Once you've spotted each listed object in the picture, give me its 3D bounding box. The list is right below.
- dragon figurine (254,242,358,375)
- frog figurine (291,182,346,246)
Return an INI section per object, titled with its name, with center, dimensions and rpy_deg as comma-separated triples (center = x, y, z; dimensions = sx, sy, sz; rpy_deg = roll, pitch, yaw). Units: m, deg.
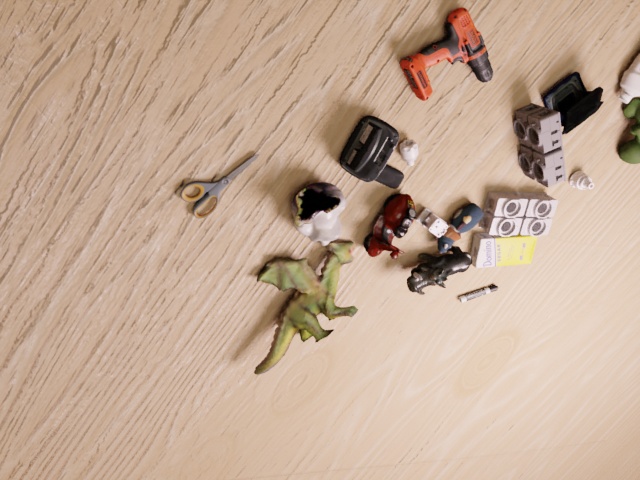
[dragon figurine]
center = -0.063, 0.151, 1.311
dimensions = 0.410, 0.123, 0.241
rpy_deg = -36, 101, 0
[frog figurine]
center = 0.004, -0.062, 1.230
dimensions = 0.137, 0.124, 0.157
rpy_deg = -44, 155, -2
